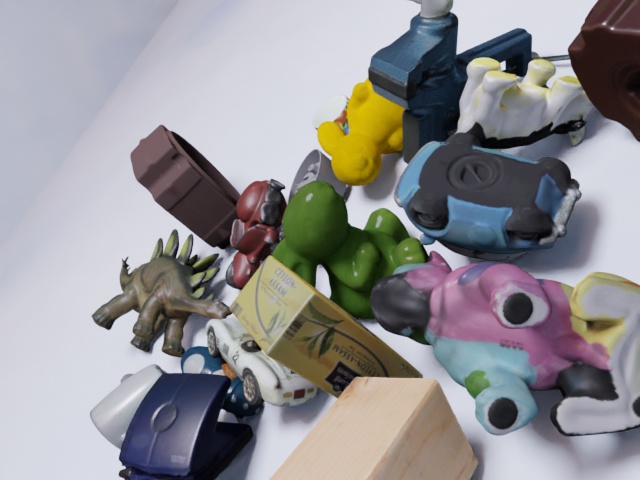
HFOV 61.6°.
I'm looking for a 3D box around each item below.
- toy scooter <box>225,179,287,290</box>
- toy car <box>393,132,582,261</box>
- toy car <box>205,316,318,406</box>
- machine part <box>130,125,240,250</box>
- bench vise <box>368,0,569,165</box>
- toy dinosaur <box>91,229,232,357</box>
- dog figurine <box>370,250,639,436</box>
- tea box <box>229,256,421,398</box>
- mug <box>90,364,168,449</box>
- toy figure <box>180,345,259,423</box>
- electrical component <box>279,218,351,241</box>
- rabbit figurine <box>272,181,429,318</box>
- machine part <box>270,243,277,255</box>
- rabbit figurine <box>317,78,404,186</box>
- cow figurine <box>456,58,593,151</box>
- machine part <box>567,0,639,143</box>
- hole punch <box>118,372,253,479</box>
[{"bbox_3d":[-0.086,-0.021,0.792,0.135,0.075,0.184,-35,40,57],"label":"toy scooter"},{"bbox_3d":[0.161,-0.030,0.526,0.162,0.102,0.109,17,60,26],"label":"toy car"},{"bbox_3d":[-0.075,0.135,0.640,0.202,0.073,0.056,28,113,55],"label":"toy car"},{"bbox_3d":[-0.216,-0.092,0.915,0.087,0.200,0.202,-43,34,4],"label":"machine part"},{"bbox_3d":[0.168,-0.193,0.622,0.241,0.223,0.129,-29,33,-20],"label":"bench vise"},{"bbox_3d":[-0.274,0.083,0.907,0.472,0.105,0.198,1,51,47],"label":"toy dinosaur"},{"bbox_3d":[0.148,0.065,0.451,0.219,0.192,0.108,-140,52,-79],"label":"dog figurine"},{"bbox_3d":[0.007,0.097,0.514,0.068,0.169,0.098,-51,36,-4],"label":"tea box"},{"bbox_3d":[-0.249,0.230,0.746,0.107,0.080,0.110,-47,28,-14],"label":"mug"},{"bbox_3d":[-0.130,0.182,0.686,0.155,0.058,0.064,17,108,52],"label":"toy figure"},{"bbox_3d":[-0.002,-0.003,0.691,0.078,0.102,0.045,-15,49,53],"label":"electrical component"},{"bbox_3d":[0.015,0.007,0.592,0.159,0.170,0.121,-36,35,15],"label":"rabbit figurine"},{"bbox_3d":[-0.034,0.073,0.678,0.039,0.084,0.139,-11,41,-17],"label":"machine part"},{"bbox_3d":[0.063,-0.148,0.738,0.162,0.121,0.173,-2,56,53],"label":"rabbit figurine"},{"bbox_3d":[0.224,-0.131,0.558,0.068,0.167,0.098,-111,25,-50],"label":"cow figurine"},{"bbox_3d":[0.287,-0.130,0.432,0.056,0.179,0.180,-48,34,4],"label":"machine part"},{"bbox_3d":[-0.152,0.209,0.593,0.142,0.092,0.116,-4,20,28],"label":"hole punch"}]
